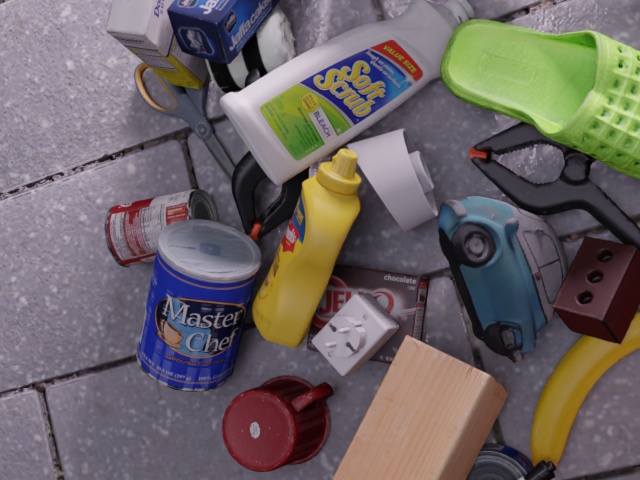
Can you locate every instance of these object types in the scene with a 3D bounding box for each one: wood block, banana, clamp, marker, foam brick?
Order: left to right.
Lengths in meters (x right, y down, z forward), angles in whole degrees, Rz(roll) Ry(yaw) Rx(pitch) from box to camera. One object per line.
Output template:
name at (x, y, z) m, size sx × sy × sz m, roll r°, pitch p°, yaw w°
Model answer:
clamp at (-0.031, -0.080, 1.081) m, size 0.120 × 0.039 × 0.171 m, roll 11°, pitch 108°, yaw -6°
wood block at (0.081, 0.204, 0.977) m, size 0.091 × 0.090 × 0.206 m, roll 25°, pitch 83°, yaw 27°
marker at (0.168, 0.242, 0.981) m, size 0.121 × 0.020 × 0.020 m, roll -42°, pitch 76°, yaw 15°
clamp at (0.246, -0.075, 0.986) m, size 0.210 × 0.036 × 0.164 m, roll 17°, pitch 91°, yaw 18°
banana at (0.249, 0.130, 0.980) m, size 0.070 × 0.037 × 0.198 m, roll 46°, pitch 104°, yaw 18°
foam brick at (0.253, 0.044, 0.952) m, size 0.053 × 0.051 × 0.078 m, roll 14°, pitch 69°, yaw 41°

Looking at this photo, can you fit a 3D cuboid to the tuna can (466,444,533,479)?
tuna can at (0.165, 0.238, 1.012) m, size 0.086 × 0.033 × 0.086 m, roll 0°, pitch 89°, yaw 21°

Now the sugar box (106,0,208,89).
sugar box at (-0.151, -0.218, 1.049) m, size 0.048 × 0.176 × 0.093 m, roll 9°, pitch 84°, yaw 15°

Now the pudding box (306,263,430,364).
pudding box at (0.047, 0.072, 1.057) m, size 0.114 × 0.039 × 0.090 m, roll 7°, pitch 92°, yaw 21°

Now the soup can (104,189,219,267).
soup can at (-0.166, -0.013, 1.124) m, size 0.102 × 0.068 × 0.068 m, roll -10°, pitch 85°, yaw 20°

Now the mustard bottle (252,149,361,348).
mustard bottle at (-0.007, 0.001, 1.008) m, size 0.058 × 0.096 × 0.192 m, roll 18°, pitch 115°, yaw -11°

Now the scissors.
scissors at (-0.116, -0.136, 1.135) m, size 0.202 × 0.016 × 0.096 m, roll 41°, pitch 102°, yaw 16°

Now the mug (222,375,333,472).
mug at (-0.037, 0.179, 1.064) m, size 0.117 × 0.081 × 0.093 m, roll -34°, pitch 78°, yaw 17°

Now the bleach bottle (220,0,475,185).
bleach bottle at (0.035, -0.161, 1.022) m, size 0.251 × 0.068 × 0.102 m, roll -35°, pitch 111°, yaw -3°

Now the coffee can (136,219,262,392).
coffee can at (-0.122, 0.065, 1.062) m, size 0.103 × 0.102 × 0.140 m, roll 27°, pitch 122°, yaw 19°
